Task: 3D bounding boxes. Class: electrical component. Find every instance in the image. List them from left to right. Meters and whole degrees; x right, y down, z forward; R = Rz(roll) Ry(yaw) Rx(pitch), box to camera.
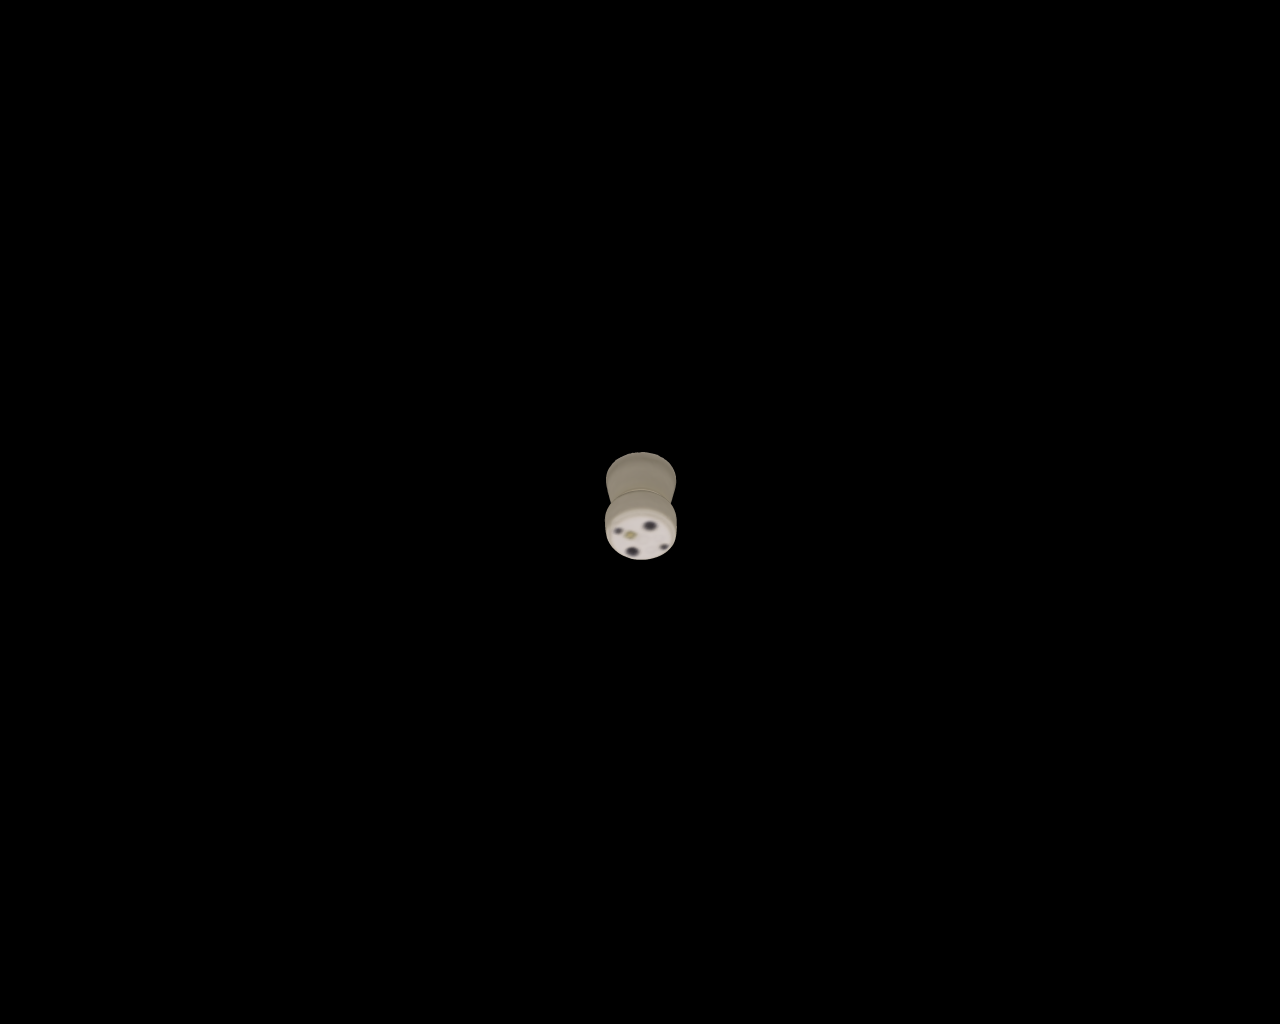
[{"bbox_3d":[0.001,-0.003,0.650,0.045,0.044,0.055,0,43,0],"label":"electrical component"}]
